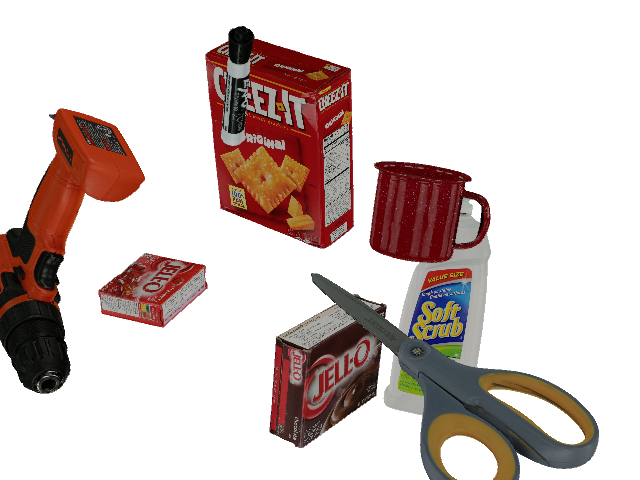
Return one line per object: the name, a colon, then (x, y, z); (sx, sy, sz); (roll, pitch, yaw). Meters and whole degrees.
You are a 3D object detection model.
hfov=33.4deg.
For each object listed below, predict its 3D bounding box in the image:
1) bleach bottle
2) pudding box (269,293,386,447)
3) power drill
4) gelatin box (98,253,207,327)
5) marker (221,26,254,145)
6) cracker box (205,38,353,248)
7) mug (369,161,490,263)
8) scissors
bleach bottle: (0.135, 0.072, 1.211); (0.103, 0.251, 0.068); (9, 13, 17)
pudding box: (0.007, 0.104, 0.874); (0.039, 0.090, 0.113); (20, 28, 29)
power drill: (-0.209, 0.004, 0.850); (0.057, 0.188, 0.185); (17, 25, -39)
gelatin box: (-0.166, 0.048, 1.066); (0.073, 0.030, 0.089); (11, 30, 23)
marker: (-0.064, -0.118, 0.823); (0.020, 0.020, 0.121); (0, -35, -8)
cracker box: (-0.047, -0.112, 1.238); (0.164, 0.214, 0.072); (23, 43, 30)
mug: (0.103, -0.025, 1.013); (0.117, 0.081, 0.093); (11, 12, 15)
scissors: (0.047, 0.077, 0.566); (0.202, 0.016, 0.096); (22, 45, 32)
